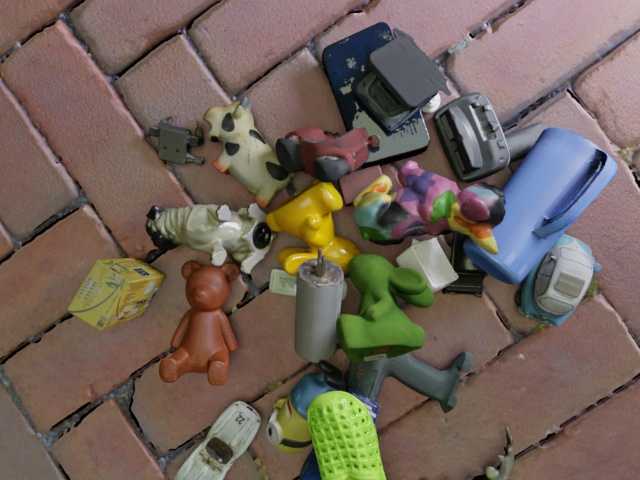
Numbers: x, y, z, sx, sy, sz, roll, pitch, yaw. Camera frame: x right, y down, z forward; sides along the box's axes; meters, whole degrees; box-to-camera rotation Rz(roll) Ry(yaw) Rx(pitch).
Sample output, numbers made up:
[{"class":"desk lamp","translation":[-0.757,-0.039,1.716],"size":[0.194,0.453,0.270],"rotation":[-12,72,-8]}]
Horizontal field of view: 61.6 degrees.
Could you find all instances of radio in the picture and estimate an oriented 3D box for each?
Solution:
[{"class":"radio","translation":[0.095,-0.245,0.942],"size":[0.131,0.073,0.229],"rotation":[-20,86,4]}]

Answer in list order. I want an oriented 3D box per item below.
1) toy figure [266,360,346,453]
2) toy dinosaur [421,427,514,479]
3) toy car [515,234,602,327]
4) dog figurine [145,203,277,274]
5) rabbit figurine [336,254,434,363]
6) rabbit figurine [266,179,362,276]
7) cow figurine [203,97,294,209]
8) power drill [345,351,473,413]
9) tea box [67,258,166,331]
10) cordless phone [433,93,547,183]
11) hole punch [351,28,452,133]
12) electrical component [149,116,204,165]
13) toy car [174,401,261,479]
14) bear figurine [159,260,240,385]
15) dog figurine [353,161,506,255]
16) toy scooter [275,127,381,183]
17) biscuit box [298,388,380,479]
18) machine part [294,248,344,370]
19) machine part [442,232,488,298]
[{"class":"toy figure","translation":[-0.022,0.291,0.918],"size":[0.089,0.082,0.180],"rotation":[39,106,-3]},{"class":"toy dinosaur","translation":[0.192,0.526,0.907],"size":[0.471,0.105,0.198],"rotation":[-43,83,-2]},{"class":"toy car","translation":[0.399,0.065,0.899],"size":[0.109,0.103,0.161],"rotation":[23,89,5]},{"class":"dog figurine","translation":[-0.195,-0.019,0.959],"size":[0.191,0.172,0.121],"rotation":[11,84,39]},{"class":"rabbit figurine","translation":[0.096,0.093,0.854],"size":[0.159,0.121,0.170],"rotation":[-14,63,14]},{"class":"rabbit figurine","translation":[-0.002,-0.003,0.926],"size":[0.162,0.122,0.173],"rotation":[-40,106,-4]},{"class":"cow figurine","translation":[-0.129,-0.162,0.950],"size":[0.195,0.085,0.127],"rotation":[42,90,0]},{"class":"power drill","translation":[0.153,0.192,0.926],"size":[0.207,0.086,0.232],"rotation":[19,92,0]},{"class":"tea box","translation":[-0.341,0.087,0.918],"size":[0.068,0.169,0.098],"rotation":[32,90,4]},{"class":"cordless phone","translation":[0.305,-0.193,0.932],"size":[0.184,0.089,0.146],"rotation":[-21,87,-8]},{"class":"hole punch","translation":[0.126,-0.252,0.869],"size":[0.116,0.092,0.142],"rotation":[-38,84,-29]},{"class":"electrical component","translation":[-0.259,-0.183,0.982],"size":[0.102,0.045,0.078],"rotation":[8,118,7]},{"class":"toy car","translation":[-0.183,0.379,0.958],"size":[0.073,0.056,0.201],"rotation":[37,91,4]},{"class":"bear figurine","translation":[-0.201,0.136,0.931],"size":[0.120,0.132,0.195],"rotation":[6,96,0]},{"class":"dog figurine","translation":[0.177,-0.037,0.843],"size":[0.191,0.219,0.108],"rotation":[-32,124,-14]},{"class":"toy scooter","translation":[0.019,-0.148,0.878],"size":[0.135,0.184,0.075],"rotation":[-29,122,-23]},{"class":"biscuit box","translation":[0.028,0.353,0.911],"size":[0.063,0.059,0.202],"rotation":[28,111,4]},{"class":"machine part","translation":[-0.004,0.120,0.902],"size":[0.079,0.079,0.242],"rotation":[6,123,4]},{"class":"machine part","translation":[0.253,0.029,0.942],"size":[0.084,0.039,0.138],"rotation":[6,91,9]}]
